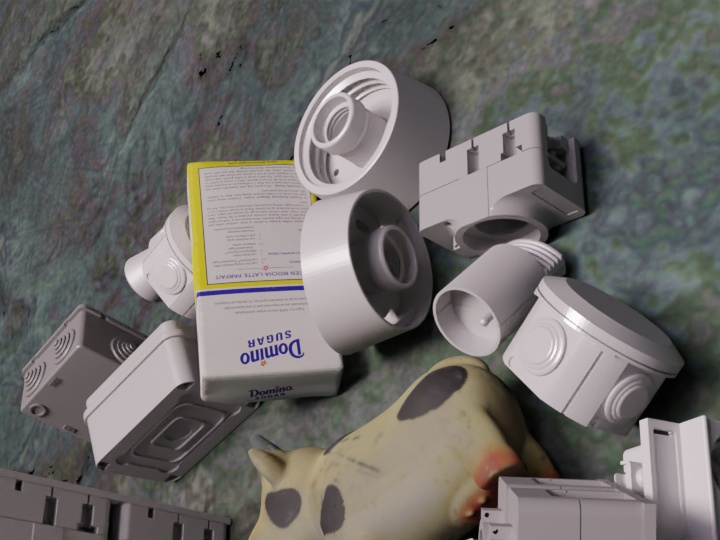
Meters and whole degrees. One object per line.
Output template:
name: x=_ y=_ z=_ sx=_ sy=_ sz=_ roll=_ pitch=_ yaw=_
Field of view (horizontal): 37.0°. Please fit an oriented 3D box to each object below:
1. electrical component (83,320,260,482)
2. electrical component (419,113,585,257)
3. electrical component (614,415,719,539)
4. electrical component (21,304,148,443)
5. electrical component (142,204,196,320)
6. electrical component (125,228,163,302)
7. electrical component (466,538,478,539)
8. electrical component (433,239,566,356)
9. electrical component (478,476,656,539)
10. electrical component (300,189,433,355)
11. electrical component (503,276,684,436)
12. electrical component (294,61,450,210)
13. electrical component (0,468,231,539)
electrical component: x=-0.138 y=0.096 z=0.781 sx=0.113 sy=0.078 sz=0.057 roll=-43 pitch=48 yaw=24
electrical component: x=0.083 y=-0.044 z=0.637 sx=0.089 sy=0.050 sz=0.055 roll=-22 pitch=56 yaw=39
electrical component: x=0.151 y=0.133 z=0.467 sx=0.063 sy=0.079 sz=0.121 roll=140 pitch=138 yaw=-57
electrical component: x=-0.206 y=0.087 z=0.843 sx=0.100 sy=0.100 sz=0.048 roll=-45 pitch=32 yaw=23
electrical component: x=-0.120 y=-0.006 z=0.811 sx=0.051 sy=0.080 sz=0.080 roll=-46 pitch=44 yaw=29
electrical component: x=-0.158 y=-0.007 z=0.877 sx=0.055 sy=0.045 sz=0.045 roll=-39 pitch=47 yaw=27
electrical component: x=0.081 y=0.175 z=0.538 sx=0.064 sy=0.042 sz=0.081 roll=-26 pitch=54 yaw=34
electrical component: x=0.082 y=0.009 z=0.603 sx=0.043 sy=0.043 sz=0.081 roll=-4 pitch=25 yaw=46
electrical component: x=0.081 y=0.184 z=0.446 sx=0.060 sy=0.105 sz=0.186 roll=1 pitch=84 yaw=3
electrical component: x=0.000 y=0.000 z=0.671 sx=0.064 sy=0.099 sz=0.099 roll=-17 pitch=59 yaw=34
electrical component: x=0.116 y=0.042 z=0.539 sx=0.051 sy=0.080 sz=0.080 roll=-60 pitch=41 yaw=14
electrical component: x=0.001 y=-0.091 z=0.737 sx=0.108 sy=0.060 sz=0.108 roll=-23 pitch=56 yaw=38
electrical component: x=-0.192 y=0.188 z=0.709 sx=0.105 sy=0.186 sz=0.060 roll=-24 pitch=55 yaw=37
